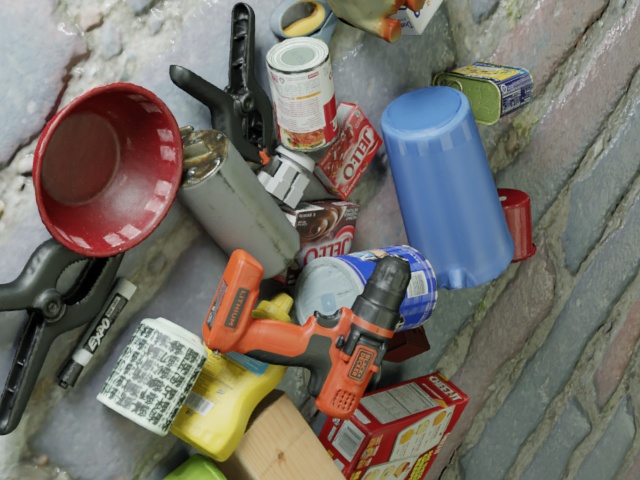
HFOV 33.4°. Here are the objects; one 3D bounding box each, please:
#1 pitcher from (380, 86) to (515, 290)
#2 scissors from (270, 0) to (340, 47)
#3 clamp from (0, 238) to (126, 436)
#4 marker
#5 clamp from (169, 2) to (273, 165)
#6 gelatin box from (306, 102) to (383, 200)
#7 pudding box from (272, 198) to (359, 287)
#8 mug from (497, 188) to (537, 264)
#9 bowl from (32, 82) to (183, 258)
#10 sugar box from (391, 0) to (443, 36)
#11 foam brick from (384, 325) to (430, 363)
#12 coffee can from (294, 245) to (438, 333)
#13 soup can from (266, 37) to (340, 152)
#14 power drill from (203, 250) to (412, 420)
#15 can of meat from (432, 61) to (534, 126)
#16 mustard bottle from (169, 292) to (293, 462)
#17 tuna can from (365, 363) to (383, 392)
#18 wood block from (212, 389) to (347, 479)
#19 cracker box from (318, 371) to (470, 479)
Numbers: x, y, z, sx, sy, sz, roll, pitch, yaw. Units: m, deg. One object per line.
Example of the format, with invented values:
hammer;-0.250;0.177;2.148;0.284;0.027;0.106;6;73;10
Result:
pitcher;0.155;-0.071;1.323;0.145;0.149;0.243;-35;130;-18
scissors;0.021;-0.239;1.183;0.201;0.016;0.096;-22;123;-42
clamp;-0.261;0.054;0.972;0.209;0.036;0.164;-50;136;-25
marker;-0.220;0.092;1.048;0.121;0.020;0.020;-59;139;-12
clamp;-0.093;-0.140;1.077;0.120;0.039;0.171;-38;131;-32
gelatin box;0.028;-0.104;1.236;0.089;0.030;0.073;-57;139;-15
pudding box;-0.008;0.001;1.232;0.113;0.039;0.090;-7;112;-46
mug;0.240;-0.020;1.476;0.117;0.093;0.081;-10;112;-7
bowl;-0.203;-0.068;0.971;0.161;0.055;0.162;-22;121;-42
sugar box;0.082;-0.321;1.179;0.176;0.048;0.093;50;62;-39
foam brick;0.099;0.123;1.370;0.078;0.051;0.053;21;47;-60
coffee can;0.054;0.063;1.223;0.140;0.103;0.103;-9;112;-48
soup can;-0.018;-0.153;1.124;0.068;0.069;0.102;-40;140;-31
power drill;-0.012;0.076;1.095;0.187;0.057;0.184;22;93;-15
can of meat;0.206;-0.188;1.347;0.083;0.102;0.057;-27;124;-42
mustard bottle;-0.089;0.136;1.153;0.191;0.096;0.058;-55;151;-18
tuna can;0.042;0.173;1.365;0.085;0.034;0.086;-21;121;-42
wood block;-0.038;0.274;1.222;0.090;0.090;0.206;-43;112;-27
cracker box;0.078;0.267;1.387;0.213;0.072;0.164;-8;131;-48
